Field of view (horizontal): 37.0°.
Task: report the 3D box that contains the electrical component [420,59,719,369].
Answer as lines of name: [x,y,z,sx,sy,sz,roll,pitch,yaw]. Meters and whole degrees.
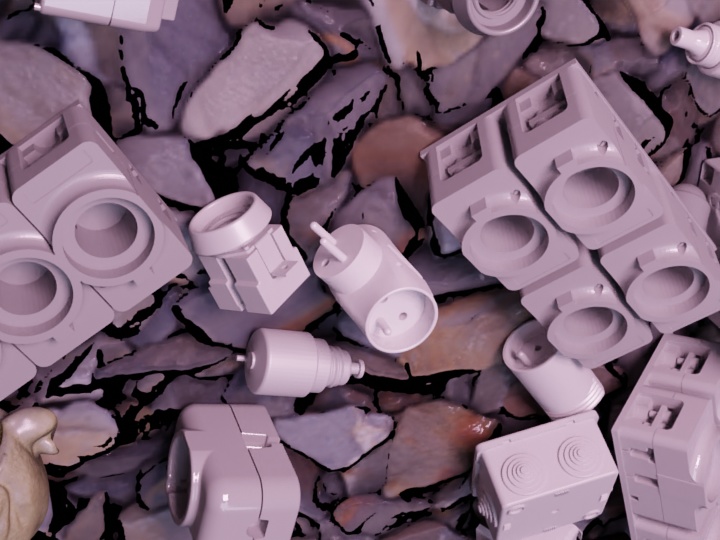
electrical component: [0.135,-0.022,0.649,0.105,0.060,0.186,-29,129,25]

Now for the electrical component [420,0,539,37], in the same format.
electrical component: [0.064,-0.152,0.567,0.066,0.055,0.048,-1,119,-22]

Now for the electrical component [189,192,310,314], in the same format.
electrical component: [-0.065,-0.010,0.600,0.048,0.066,0.055,-47,125,-35]

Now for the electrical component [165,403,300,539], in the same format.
electrical component: [-0.080,0.124,0.648,0.059,0.095,0.053,4,117,-25]

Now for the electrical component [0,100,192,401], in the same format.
electrical component: [-0.175,-0.001,0.554,0.150,0.061,0.089,-35,126,0]

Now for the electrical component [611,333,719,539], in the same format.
electrical component: [0.245,0.152,0.790,0.105,0.060,0.186,-50,135,-36]

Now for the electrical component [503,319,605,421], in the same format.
electrical component: [0.136,0.074,0.740,0.043,0.043,0.081,-39,126,3]

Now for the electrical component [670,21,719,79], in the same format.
electrical component: [0.216,-0.135,0.653,0.061,0.035,0.035,9,115,-24]

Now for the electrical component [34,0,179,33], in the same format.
electrical component: [-0.111,-0.146,0.472,0.061,0.096,0.061,5,117,-26]

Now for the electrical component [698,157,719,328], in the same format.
electrical component: [0.268,-0.008,0.705,0.056,0.108,0.108,-9,122,-14]

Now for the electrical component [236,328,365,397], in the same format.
electrical component: [-0.035,0.058,0.661,0.078,0.040,0.040,7,116,-26]

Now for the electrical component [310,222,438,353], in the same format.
electrical component: [0.000,0.000,0.618,0.043,0.077,0.079,-44,125,7]

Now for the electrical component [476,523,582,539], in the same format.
electrical component: [0.129,0.209,0.801,0.063,0.081,0.042,-50,156,-23]

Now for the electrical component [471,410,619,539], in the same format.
electrical component: [0.129,0.148,0.754,0.100,0.048,0.099,-15,148,-7]
